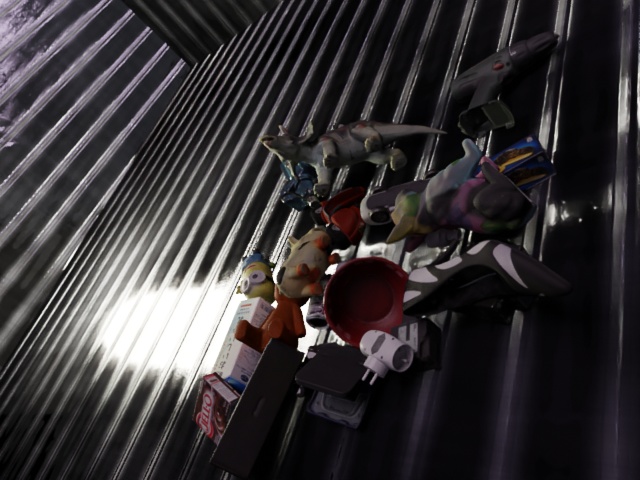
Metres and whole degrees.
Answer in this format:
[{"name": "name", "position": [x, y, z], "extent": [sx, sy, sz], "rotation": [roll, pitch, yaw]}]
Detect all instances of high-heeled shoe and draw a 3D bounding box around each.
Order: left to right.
[{"name": "high-heeled shoe", "position": [0.215, 0.076, 0.751], "extent": [0.145, 0.086, 0.249], "rotation": [-56, 28, -5]}]

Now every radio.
[{"name": "radio", "position": [-0.109, 0.299, 0.955], "extent": [0.229, 0.073, 0.131], "rotation": [-62, -4, -23]}]

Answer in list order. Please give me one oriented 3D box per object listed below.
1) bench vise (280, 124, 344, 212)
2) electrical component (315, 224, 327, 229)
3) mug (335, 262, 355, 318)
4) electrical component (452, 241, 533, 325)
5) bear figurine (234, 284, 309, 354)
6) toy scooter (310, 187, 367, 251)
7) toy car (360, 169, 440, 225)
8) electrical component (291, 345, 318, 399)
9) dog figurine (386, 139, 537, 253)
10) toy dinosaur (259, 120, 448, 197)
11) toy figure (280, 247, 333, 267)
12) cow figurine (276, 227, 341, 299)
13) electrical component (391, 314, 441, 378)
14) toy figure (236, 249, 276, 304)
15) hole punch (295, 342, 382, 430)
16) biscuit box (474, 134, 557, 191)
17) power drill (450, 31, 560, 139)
[{"name": "bench vise", "position": [-0.013, -0.196, 1.390], "extent": [0.240, 0.128, 0.224], "rotation": [-43, 35, 17]}, {"name": "electrical component", "position": [-0.003, -0.004, 1.256], "extent": [0.063, 0.021, 0.094], "rotation": [-46, 32, 4]}, {"name": "mug", "position": [0.053, 0.107, 1.022], "extent": [0.109, 0.081, 0.107], "rotation": [-39, 32, 62]}, {"name": "electrical component", "position": [0.267, 0.064, 0.825], "extent": [0.134, 0.058, 0.115], "rotation": [5, 61, 53]}, {"name": "bear figurine", "position": [-0.077, 0.136, 1.101], "extent": [0.120, 0.131, 0.196], "rotation": [-3, 57, 29]}, {"name": "toy scooter", "position": [0.063, -0.059, 1.190], "extent": [0.135, 0.075, 0.184], "rotation": [-35, 34, -3]}, {"name": "toy car", "position": [0.176, -0.083, 1.077], "extent": [0.202, 0.056, 0.073], "rotation": [-15, 49, 24]}, {"name": "electrical component", "position": [-0.019, 0.240, 0.975], "extent": [0.045, 0.078, 0.102], "rotation": [9, 66, 27]}, {"name": "dog figurine", "position": [0.216, -0.042, 0.889], "extent": [0.219, 0.108, 0.192], "rotation": [-46, 54, 22]}, {"name": "toy dinosaur", "position": [0.070, -0.222, 1.247], "extent": [0.405, 0.131, 0.192], "rotation": [-14, 44, -5]}, {"name": "toy figure", "position": [-0.041, 0.050, 1.215], "extent": [0.154, 0.058, 0.064], "rotation": [-35, -10, 21]}, {"name": "cow figurine", "position": [-0.029, 0.043, 1.088], "extent": [0.127, 0.085, 0.195], "rotation": [-20, 25, 35]}, {"name": "electrical component", "position": [0.153, 0.156, 0.870], "extent": [0.075, 0.047, 0.119], "rotation": [-26, 38, 31]}, {"name": "toy figure", "position": [-0.145, 0.089, 1.275], "extent": [0.082, 0.089, 0.180], "rotation": [-57, 21, 14]}, {"name": "hole punch", "position": [0.037, 0.239, 0.889], "extent": [0.142, 0.092, 0.116], "rotation": [4, 29, 38]}, {"name": "biscuit box", "position": [0.305, -0.102, 0.954], "extent": [0.203, 0.059, 0.063], "rotation": [-32, 35, 25]}, {"name": "power drill", "position": [0.366, -0.316, 1.096], "extent": [0.232, 0.086, 0.207], "rotation": [-16, 48, 43]}]
